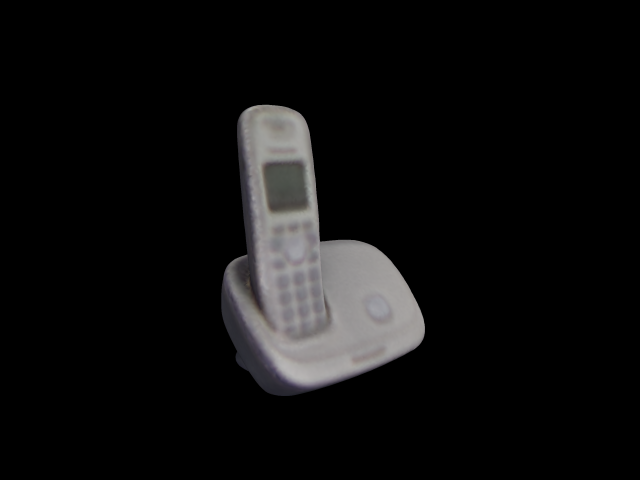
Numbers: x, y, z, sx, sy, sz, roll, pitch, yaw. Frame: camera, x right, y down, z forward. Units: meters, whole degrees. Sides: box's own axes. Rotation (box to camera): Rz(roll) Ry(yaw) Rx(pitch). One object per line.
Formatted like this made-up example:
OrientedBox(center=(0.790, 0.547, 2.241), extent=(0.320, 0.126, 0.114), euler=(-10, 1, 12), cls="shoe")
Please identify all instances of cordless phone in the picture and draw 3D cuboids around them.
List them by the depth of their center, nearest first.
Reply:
OrientedBox(center=(0.004, 0.001, 0.400), extent=(0.148, 0.185, 0.093), euler=(-10, 15, -42), cls="cordless phone")
